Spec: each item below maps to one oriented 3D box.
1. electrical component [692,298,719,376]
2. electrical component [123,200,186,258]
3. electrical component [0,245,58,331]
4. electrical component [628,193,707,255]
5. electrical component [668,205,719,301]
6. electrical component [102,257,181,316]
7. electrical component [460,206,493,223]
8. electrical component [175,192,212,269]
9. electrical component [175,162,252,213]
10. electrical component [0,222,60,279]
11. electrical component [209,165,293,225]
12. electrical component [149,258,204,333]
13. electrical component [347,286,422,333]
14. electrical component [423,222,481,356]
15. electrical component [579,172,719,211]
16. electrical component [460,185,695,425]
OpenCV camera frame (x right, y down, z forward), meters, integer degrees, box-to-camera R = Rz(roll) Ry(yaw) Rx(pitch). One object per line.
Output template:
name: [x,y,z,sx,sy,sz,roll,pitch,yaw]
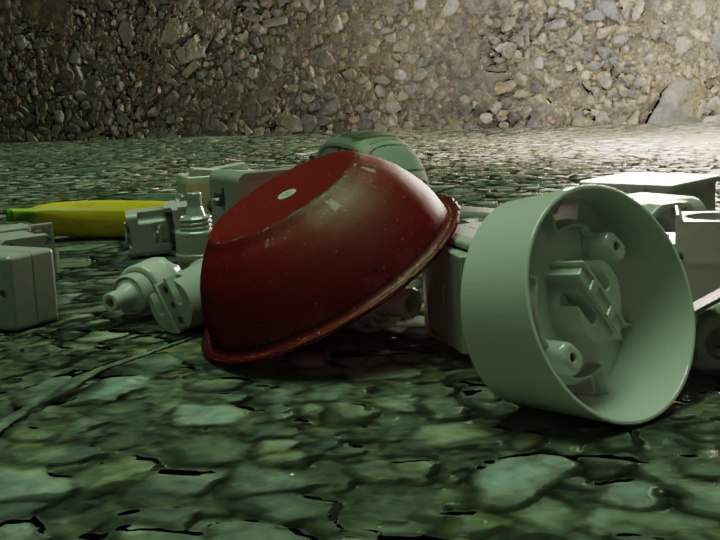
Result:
electrical component: [0.170,0.029,0.518,0.035,0.035,0.061,-1,8,11]
electrical component: [-0.174,-0.035,0.942,0.064,0.042,0.081,-8,10,-11]
electrical component: [-0.248,0.013,0.675,0.083,0.047,0.076,3,11,30]
electrical component: [0.191,-0.021,0.737,0.095,0.053,0.059,-9,12,-31]
electrical component: [0.201,-0.003,0.604,0.081,0.063,0.042,0,11,16]
electrical component: [-0.140,0.013,0.685,0.035,0.035,0.061,2,14,26]
electrical component: [0.090,-0.021,0.791,0.079,0.043,0.077,-12,14,-41]
electrical component: [-0.129,-0.031,0.847,0.035,0.061,0.035,-2,10,0]
electrical component: [-0.152,-0.078,1.121,0.096,0.061,0.062,-6,11,-18]
electrical component: [-0.267,-0.010,0.826,0.081,0.042,0.064,-12,18,-41]
electrical component: [-0.061,-0.020,0.693,0.050,0.089,0.056,-8,12,-29]
electrical component: [-0.099,0.015,0.651,0.040,0.040,0.046,4,17,34]
electrical component: [0.008,0.015,0.613,0.043,0.043,0.062,-12,15,-41]
electrical component: [0.067,0.009,0.576,0.061,0.061,0.096,-6,11,-18]
electrical component: [0.248,-0.054,0.920,0.100,0.048,0.100,7,14,43]
electrical component: [0.091,0.014,0.455,0.064,0.099,0.099,-2,8,43]
